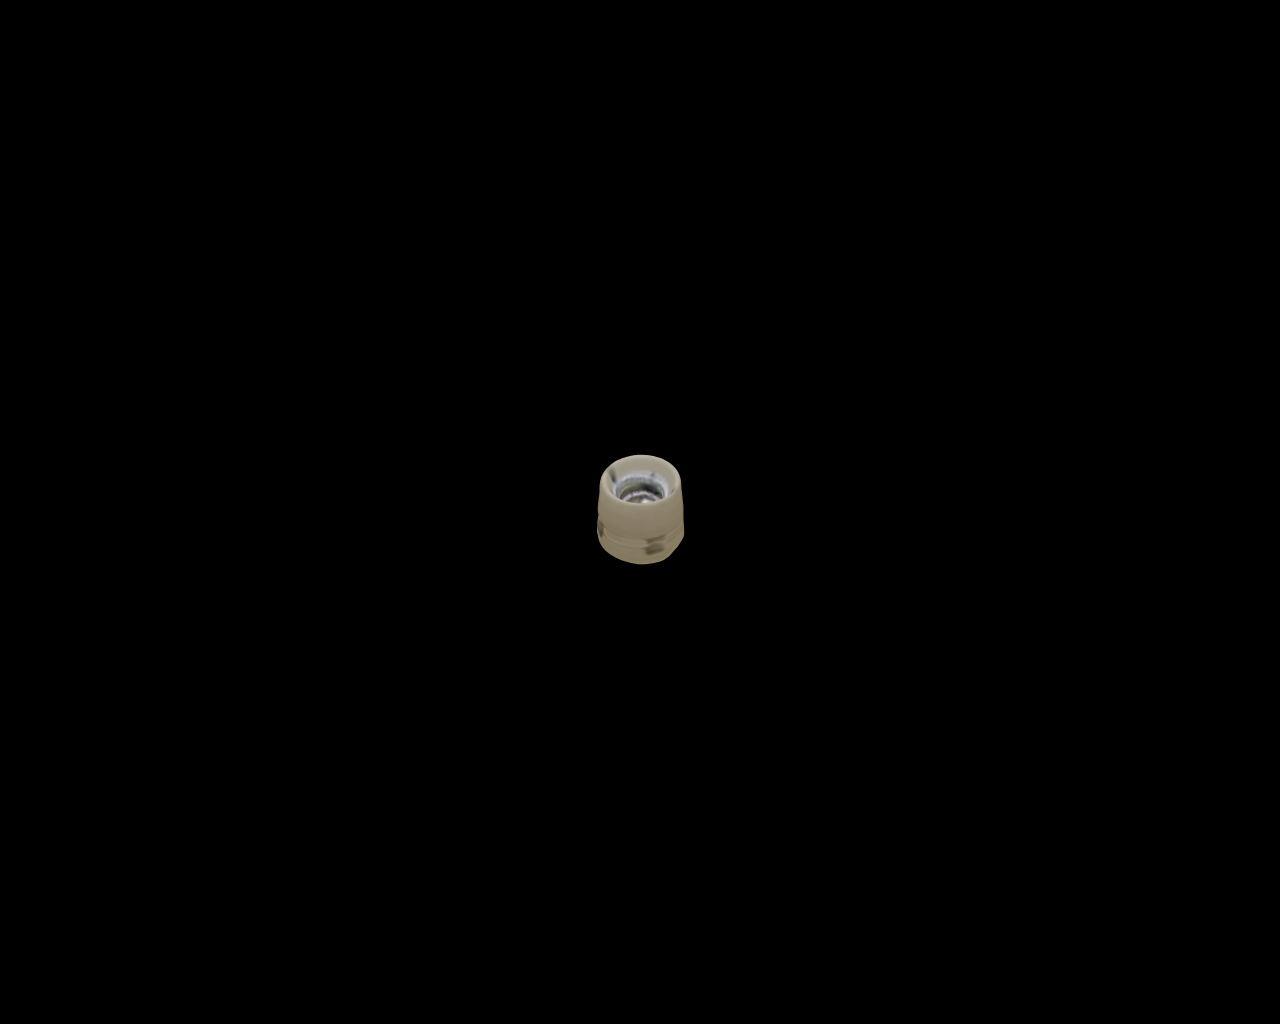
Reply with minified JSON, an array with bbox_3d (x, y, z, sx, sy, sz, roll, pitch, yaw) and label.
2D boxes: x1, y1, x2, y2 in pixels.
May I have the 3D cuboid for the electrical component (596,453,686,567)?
[{"bbox_3d":[0.001,-0.003,0.650,0.055,0.047,0.055,0,42,0],"label":"electrical component"}]
